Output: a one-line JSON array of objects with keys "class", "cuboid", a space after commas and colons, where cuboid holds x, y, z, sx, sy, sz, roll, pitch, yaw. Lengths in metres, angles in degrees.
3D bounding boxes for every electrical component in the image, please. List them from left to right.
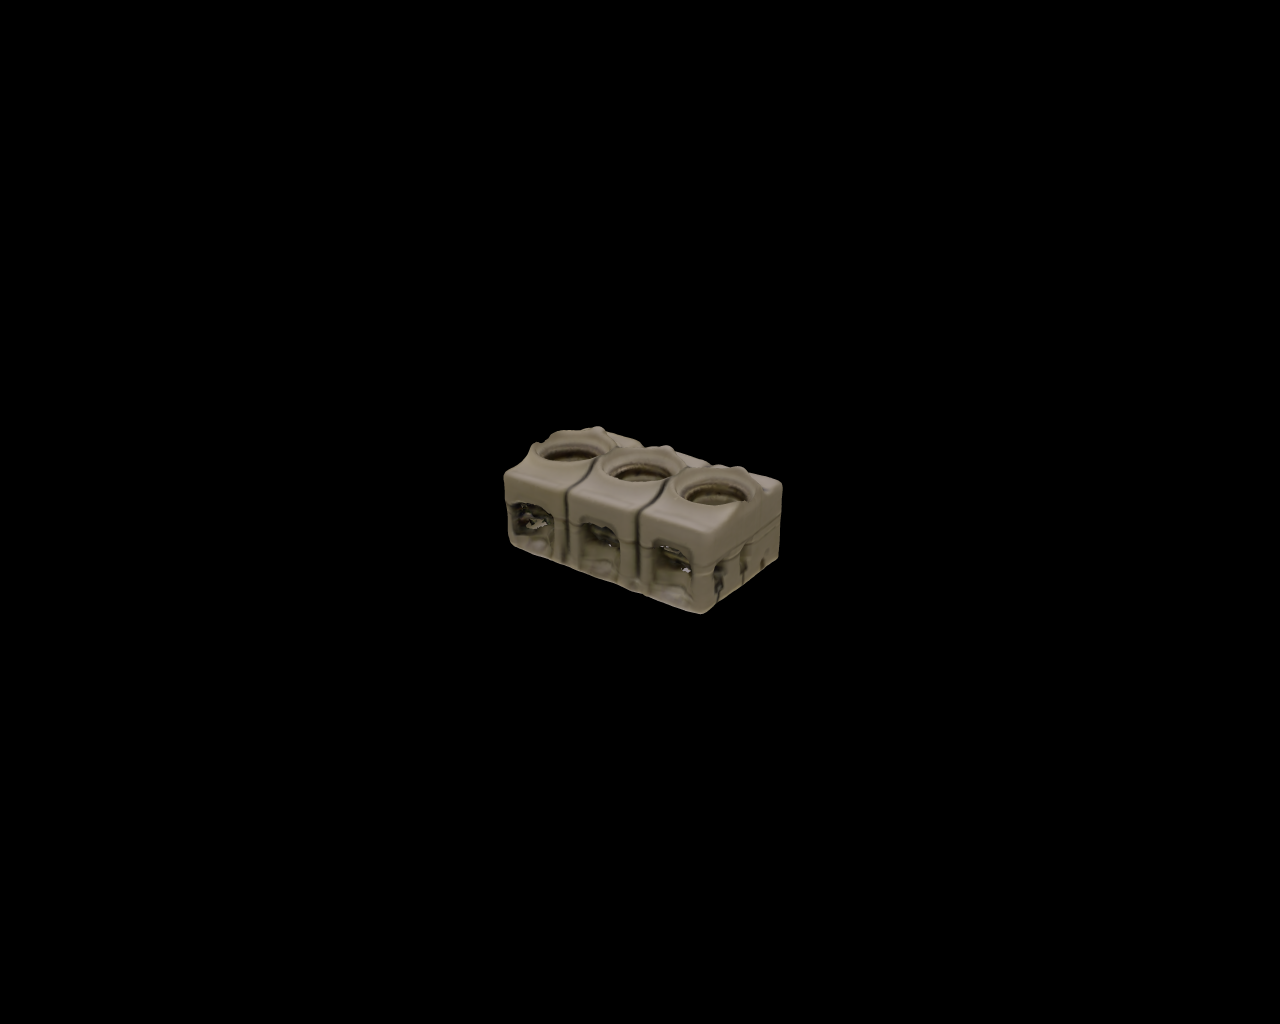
[{"class": "electrical component", "cuboid": [0.001, -0.003, 0.650, 0.150, 0.061, 0.090, 18, 32, 31]}]
